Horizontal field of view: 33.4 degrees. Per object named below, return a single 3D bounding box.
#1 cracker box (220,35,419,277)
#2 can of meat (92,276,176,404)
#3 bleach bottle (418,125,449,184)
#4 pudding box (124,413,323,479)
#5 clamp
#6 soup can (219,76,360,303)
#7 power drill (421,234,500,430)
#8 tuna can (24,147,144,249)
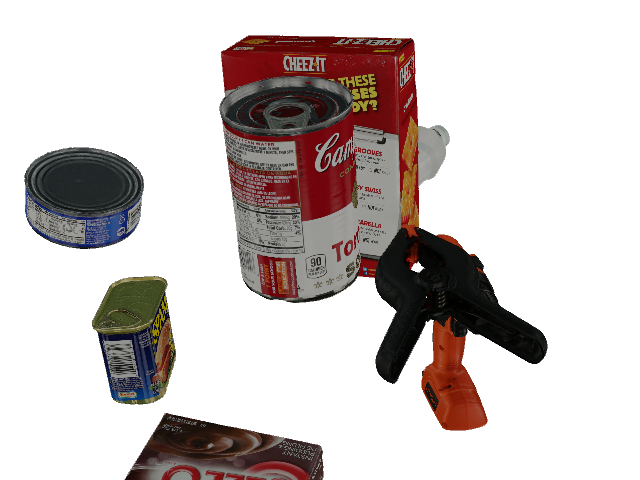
[{"bbox_3d":[0.005,-0.077,0.982,0.164,0.214,0.072,5,26,18],"label":"cracker box"},{"bbox_3d":[-0.172,0.094,1.008,0.057,0.084,0.102,-4,25,5],"label":"can of meat"},{"bbox_3d":[0.057,-0.079,1.251,0.103,0.068,0.250,29,45,33],"label":"bleach bottle"},{"bbox_3d":[-0.063,0.159,0.672,0.113,0.039,0.090,8,30,14],"label":"pudding box"},{"bbox_3d":[0.096,0.043,0.792,0.120,0.039,0.171,3,35,-4],"label":"clamp"},{"bbox_3d":[-0.014,-0.026,0.562,0.068,0.102,0.068,-3,30,2],"label":"soup can"},{"bbox_3d":[0.151,0.107,1.147,0.057,0.188,0.184,-3,24,-7],"label":"power drill"},{"bbox_3d":[-0.175,-0.032,0.789,0.086,0.034,0.086,8,36,-6],"label":"tuna can"}]
